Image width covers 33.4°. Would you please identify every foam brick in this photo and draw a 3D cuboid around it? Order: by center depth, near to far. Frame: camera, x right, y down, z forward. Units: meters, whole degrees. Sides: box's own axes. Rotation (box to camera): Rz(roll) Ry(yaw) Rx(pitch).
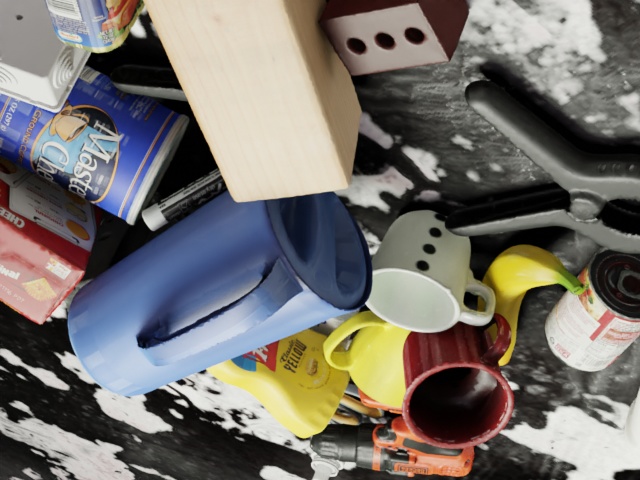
[{"bbox_3d":[0.050,-0.147,0.702,0.078,0.051,0.053,-3,138,35],"label":"foam brick"}]

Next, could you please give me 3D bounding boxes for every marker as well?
[{"bbox_3d":[-0.087,-0.045,0.858,0.121,0.020,0.020,-30,130,5],"label":"marker"}]

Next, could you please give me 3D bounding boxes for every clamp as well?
[{"bbox_3d":[0.192,-0.030,0.794,0.210,0.036,0.165,20,147,6],"label":"clamp"},{"bbox_3d":[-0.083,-0.121,0.834,0.171,0.039,0.120,34,149,-16],"label":"clamp"}]

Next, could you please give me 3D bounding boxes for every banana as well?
[{"bbox_3d":[0.163,0.050,0.903,0.037,0.069,0.198,-16,161,-14],"label":"banana"}]

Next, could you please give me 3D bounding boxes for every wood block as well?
[{"bbox_3d":[-0.044,-0.133,0.714,0.090,0.090,0.206,-6,134,17],"label":"wood block"}]

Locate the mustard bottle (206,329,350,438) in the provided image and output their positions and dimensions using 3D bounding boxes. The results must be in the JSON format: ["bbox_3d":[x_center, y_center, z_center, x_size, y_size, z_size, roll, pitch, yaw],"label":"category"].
[{"bbox_3d":[-0.062,0.096,0.995,0.191,0.096,0.058,38,144,-16],"label":"mustard bottle"}]

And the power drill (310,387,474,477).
[{"bbox_3d":[0.078,0.193,1.140,0.184,0.057,0.188,4,146,5],"label":"power drill"}]

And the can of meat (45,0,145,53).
[{"bbox_3d":[-0.149,-0.191,0.721,0.057,0.102,0.084,16,148,12],"label":"can of meat"}]

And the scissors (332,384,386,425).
[{"bbox_3d":[-0.022,0.164,1.218,0.202,0.016,0.096,22,147,4],"label":"scissors"}]

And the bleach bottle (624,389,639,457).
[{"bbox_3d":[0.316,0.101,0.880,0.103,0.068,0.251,12,143,18],"label":"bleach bottle"}]

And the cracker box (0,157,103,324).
[{"bbox_3d":[-0.277,-0.036,0.925,0.164,0.214,0.072,35,105,-17],"label":"cracker box"}]

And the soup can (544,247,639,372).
[{"bbox_3d":[0.230,0.057,0.864,0.068,0.068,0.102,22,147,2],"label":"soup can"}]

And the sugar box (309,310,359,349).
[{"bbox_3d":[-0.017,0.099,1.097,0.093,0.048,0.176,21,143,4],"label":"sugar box"}]

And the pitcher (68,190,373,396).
[{"bbox_3d":[-0.091,0.043,0.859,0.243,0.145,0.149,-28,152,28],"label":"pitcher"}]

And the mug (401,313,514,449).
[{"bbox_3d":[0.120,0.108,0.907,0.093,0.081,0.117,28,117,-16],"label":"mug"}]

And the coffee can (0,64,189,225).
[{"bbox_3d":[-0.194,-0.089,0.888,0.140,0.102,0.103,27,147,-6],"label":"coffee can"}]
